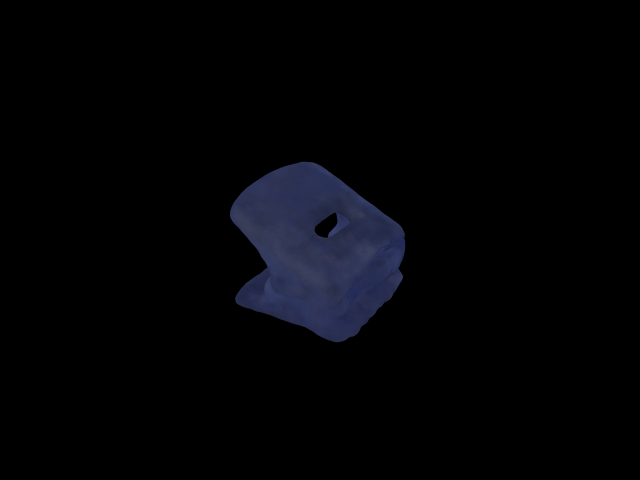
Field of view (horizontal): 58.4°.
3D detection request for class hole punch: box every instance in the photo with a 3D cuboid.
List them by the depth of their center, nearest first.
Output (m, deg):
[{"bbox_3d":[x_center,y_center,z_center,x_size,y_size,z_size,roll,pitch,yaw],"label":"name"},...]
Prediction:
[{"bbox_3d":[0.004,0.001,0.400,0.100,0.091,0.109,16,32,27],"label":"hole punch"}]
